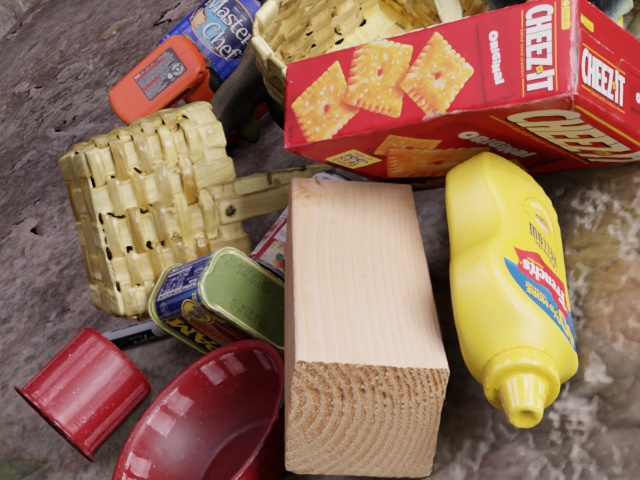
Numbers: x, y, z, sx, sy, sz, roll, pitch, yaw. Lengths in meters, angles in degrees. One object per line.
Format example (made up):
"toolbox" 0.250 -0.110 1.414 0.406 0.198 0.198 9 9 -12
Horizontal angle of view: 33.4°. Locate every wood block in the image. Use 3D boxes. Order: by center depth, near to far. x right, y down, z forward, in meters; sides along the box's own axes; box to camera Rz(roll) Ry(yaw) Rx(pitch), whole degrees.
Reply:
"wood block" 0.023 0.050 0.705 0.090 0.090 0.206 2 33 -4

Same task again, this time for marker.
"marker" -0.165 0.086 1.010 0.121 0.020 0.020 -17 36 40

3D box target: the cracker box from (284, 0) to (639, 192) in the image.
"cracker box" 0.108 -0.086 0.716 0.214 0.163 0.072 -6 78 38

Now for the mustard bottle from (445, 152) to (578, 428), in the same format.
"mustard bottle" 0.114 0.035 0.633 0.058 0.096 0.191 -28 30 25

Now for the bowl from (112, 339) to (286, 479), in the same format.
"bowl" -0.072 0.150 0.756 0.162 0.055 0.162 -32 29 20

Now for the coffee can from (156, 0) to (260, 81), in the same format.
"coffee can" -0.124 -0.259 1.363 0.140 0.102 0.103 -42 27 0

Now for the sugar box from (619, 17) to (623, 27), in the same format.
"sugar box" 0.193 -0.148 0.852 0.093 0.048 0.176 -23 37 33

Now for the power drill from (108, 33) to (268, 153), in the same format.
"power drill" -0.149 -0.131 1.147 0.184 0.187 0.057 -42 70 6

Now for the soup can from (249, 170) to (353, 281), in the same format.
"soup can" -0.006 0.001 0.871 0.102 0.068 0.069 -52 29 -20

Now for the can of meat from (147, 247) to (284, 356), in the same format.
"can of meat" -0.068 0.054 0.825 0.084 0.102 0.057 -21 39 53

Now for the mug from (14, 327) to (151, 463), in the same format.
"mug" -0.202 0.134 0.931 0.081 0.093 0.117 -46 -9 -19
